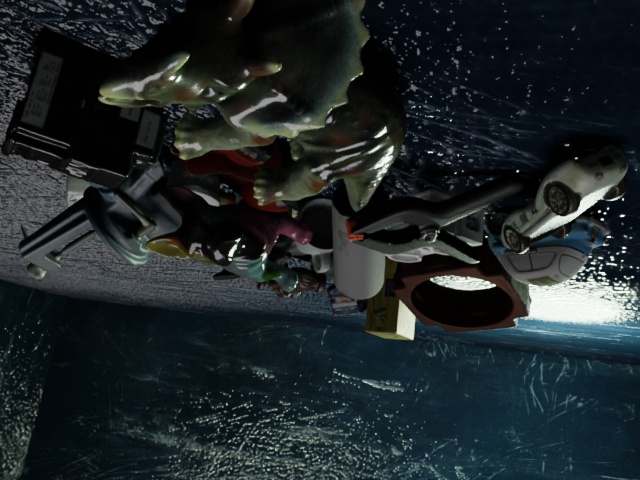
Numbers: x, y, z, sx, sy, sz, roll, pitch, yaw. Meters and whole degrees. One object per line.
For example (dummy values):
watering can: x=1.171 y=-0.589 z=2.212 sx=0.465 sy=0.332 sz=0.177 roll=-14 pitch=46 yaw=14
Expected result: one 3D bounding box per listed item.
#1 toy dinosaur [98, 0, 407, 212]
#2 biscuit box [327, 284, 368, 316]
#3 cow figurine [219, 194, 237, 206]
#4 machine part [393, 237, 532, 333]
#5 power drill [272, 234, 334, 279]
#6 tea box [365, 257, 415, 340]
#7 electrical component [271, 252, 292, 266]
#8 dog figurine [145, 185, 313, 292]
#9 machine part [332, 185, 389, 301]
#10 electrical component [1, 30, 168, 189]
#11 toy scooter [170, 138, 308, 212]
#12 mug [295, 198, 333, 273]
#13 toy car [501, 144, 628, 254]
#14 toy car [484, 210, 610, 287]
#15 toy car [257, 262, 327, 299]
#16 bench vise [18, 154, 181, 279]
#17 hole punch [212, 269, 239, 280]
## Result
toy dinosaur: x=0.001 y=-0.105 z=0.459 sx=0.192 sy=0.131 sz=0.404 roll=-2 pitch=169 yaw=36
biscuit box: x=0.090 y=0.095 z=1.092 sx=0.063 sy=0.059 sz=0.202 roll=-12 pitch=-174 yaw=30
cow figurine: x=-0.205 y=-0.021 z=0.932 sx=0.127 sy=0.085 sz=0.195 roll=11 pitch=162 yaw=-3
machine part: x=0.246 y=0.076 z=0.933 sx=0.201 sy=0.087 sz=0.201 roll=-13 pitch=135 yaw=35
power drill: x=-0.054 y=0.017 z=1.031 sx=0.232 sy=0.086 sz=0.207 roll=-8 pitch=151 yaw=41
tea box: x=0.142 y=0.103 z=1.044 sx=0.068 sy=0.169 sz=0.098 roll=-1 pitch=161 yaw=31
electrical component: x=-0.104 y=0.033 z=0.937 sx=0.078 sy=0.045 sz=0.102 roll=0 pitch=160 yaw=-28
dog figurine: x=-0.127 y=-0.013 z=0.718 sx=0.219 sy=0.108 sz=0.192 roll=16 pitch=-168 yaw=-41
machine part: x=0.055 y=0.004 z=0.755 sx=0.079 sy=0.079 sz=0.243 roll=6 pitch=137 yaw=8
electrical component: x=-0.219 y=-0.116 z=0.519 sx=0.134 sy=0.115 sz=0.058 roll=20 pitch=164 yaw=-31
toy scooter: x=-0.096 y=-0.088 z=0.639 sx=0.135 sy=0.075 sz=0.183 roll=3 pitch=161 yaw=19
mug: x=-0.002 y=-0.003 z=0.851 sx=0.081 sy=0.109 sz=0.107 roll=-10 pitch=172 yaw=-14
toy car: x=0.267 y=-0.039 z=0.607 sx=0.073 sy=0.056 sz=0.201 roll=-19 pitch=162 yaw=-10
toy car: x=0.310 y=0.013 z=0.747 sx=0.109 sy=0.103 sz=0.162 roll=19 pitch=164 yaw=-39
toy car: x=-0.060 y=0.085 z=1.037 sx=0.089 sy=0.053 sz=0.202 roll=15 pitch=164 yaw=-21
bench vise: x=-0.284 y=-0.031 z=0.672 sx=0.241 sy=0.129 sz=0.223 roll=-31 pitch=151 yaw=6
hole punch: x=-0.167 y=0.027 z=1.130 sx=0.116 sy=0.092 sz=0.142 roll=-18 pitch=-177 yaw=-40
